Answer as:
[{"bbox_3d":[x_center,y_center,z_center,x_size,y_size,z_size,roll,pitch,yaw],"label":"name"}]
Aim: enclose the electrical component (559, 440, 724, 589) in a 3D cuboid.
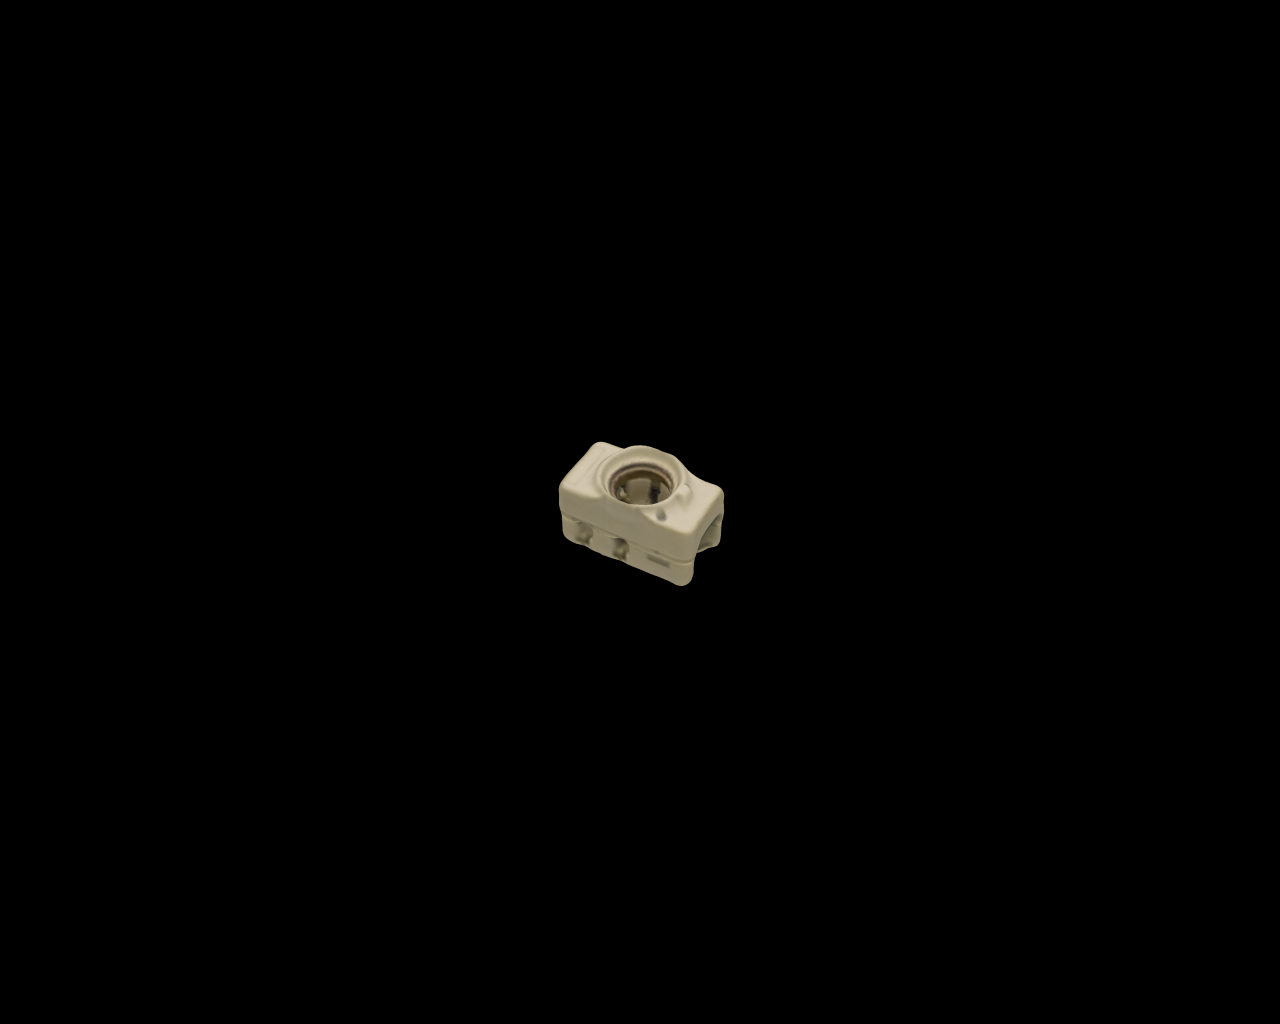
[{"bbox_3d":[0.001,-0.003,0.650,0.089,0.055,0.050,22,49,21],"label":"electrical component"}]
